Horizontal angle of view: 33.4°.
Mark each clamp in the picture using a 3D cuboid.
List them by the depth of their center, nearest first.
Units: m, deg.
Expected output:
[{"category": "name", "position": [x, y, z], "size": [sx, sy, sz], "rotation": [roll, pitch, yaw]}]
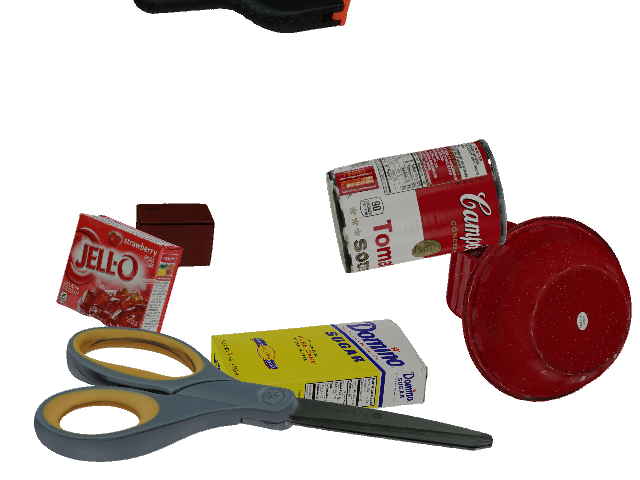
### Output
[{"category": "clamp", "position": [-0.059, -0.221, 0.876], "size": [0.171, 0.120, 0.039], "rotation": [11, -26, -5]}]

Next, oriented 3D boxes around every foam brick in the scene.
[{"category": "foam brick", "position": [-0.155, -0.006, 1.125], "size": [0.078, 0.051, 0.053], "rotation": [-1, 24, -13]}]

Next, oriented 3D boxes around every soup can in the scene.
[{"category": "soup can", "position": [0.059, -0.021, 0.674], "size": [0.102, 0.068, 0.068], "rotation": [-11, 0, -1]}]

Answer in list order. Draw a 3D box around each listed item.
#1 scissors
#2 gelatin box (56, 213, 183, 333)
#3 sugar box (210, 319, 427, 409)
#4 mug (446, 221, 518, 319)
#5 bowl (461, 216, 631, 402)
[{"category": "scissors", "position": [-0.036, 0.081, 0.462], "size": [0.202, 0.016, 0.096], "rotation": [15, 32, 24]}, {"category": "gelatin box", "position": [-0.153, 0.026, 0.804], "size": [0.089, 0.073, 0.030], "rotation": [21, 7, 31]}, {"category": "sugar box", "position": [-0.003, 0.114, 0.953], "size": [0.176, 0.048, 0.093], "rotation": [-7, 27, -16]}, {"category": "mug", "position": [0.170, 0.028, 1.105], "size": [0.093, 0.081, 0.117], "rotation": [-5, 31, -14]}, {"category": "bowl", "position": [0.202, 0.062, 0.891], "size": [0.162, 0.162, 0.055], "rotation": [0, 6, -19]}]
